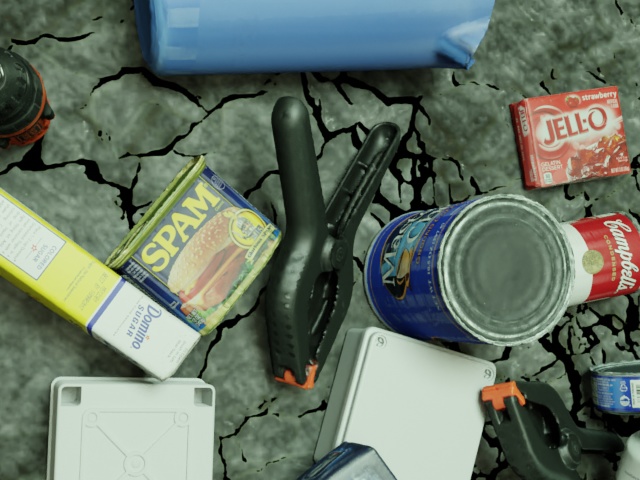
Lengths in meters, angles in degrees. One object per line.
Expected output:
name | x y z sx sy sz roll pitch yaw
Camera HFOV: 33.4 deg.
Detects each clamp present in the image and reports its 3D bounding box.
clamp | 0.178 0.170 0.799 0.171 0.039 0.120 36 43 -31
clamp | -0.005 0.001 0.758 0.164 0.036 0.210 16 88 -60

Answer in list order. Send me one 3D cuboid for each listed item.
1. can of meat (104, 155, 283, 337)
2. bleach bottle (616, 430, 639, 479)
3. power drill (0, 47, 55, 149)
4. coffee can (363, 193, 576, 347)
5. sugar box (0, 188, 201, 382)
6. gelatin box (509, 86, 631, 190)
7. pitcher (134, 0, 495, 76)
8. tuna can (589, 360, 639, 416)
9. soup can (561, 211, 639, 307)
can of meat | -0.088 0.006 0.757 0.084 0.058 0.102 41 76 -13
bleach bottle | 0.276 0.239 0.797 0.068 0.103 0.251 -27 115 -33
power drill | -0.250 -0.050 0.652 0.187 0.184 0.057 -33 93 -7
coffee can | 0.103 0.024 0.772 0.102 0.140 0.103 1 86 -18
sugar box | -0.168 0.028 0.710 0.176 0.093 0.048 40 77 -11
gelatin box | 0.204 -0.083 0.868 0.089 0.030 0.073 -9 89 -19
pitcher | -0.009 -0.188 0.766 0.242 0.149 0.145 -7 104 -15
tuna can | 0.258 0.115 0.844 0.086 0.086 0.034 -5 89 -18
soup can | 0.197 0.018 0.841 0.102 0.069 0.068 -10 90 -17
